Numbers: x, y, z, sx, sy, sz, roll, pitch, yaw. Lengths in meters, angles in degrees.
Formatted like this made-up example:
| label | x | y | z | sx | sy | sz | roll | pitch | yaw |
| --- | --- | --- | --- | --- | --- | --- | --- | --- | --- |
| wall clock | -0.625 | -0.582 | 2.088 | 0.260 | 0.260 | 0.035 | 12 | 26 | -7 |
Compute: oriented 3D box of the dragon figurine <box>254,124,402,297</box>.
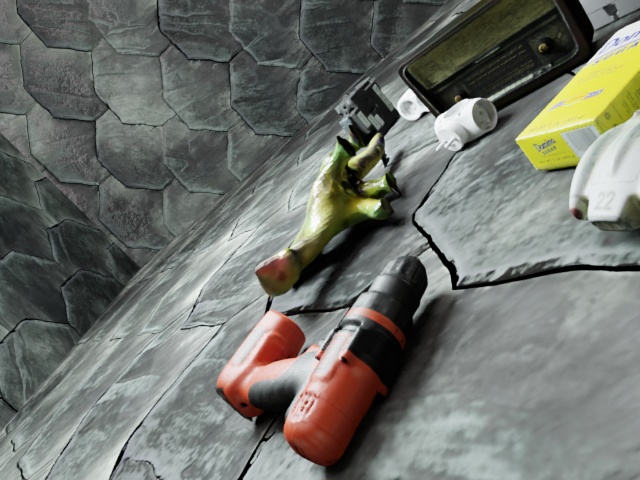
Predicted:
| label | x | y | z | sx | sy | sz | roll | pitch | yaw |
| --- | --- | --- | --- | --- | --- | --- | --- | --- | --- |
| dragon figurine | 0.002 | -0.038 | 0.764 | 0.240 | 0.122 | 0.416 | -45 | 4 | 22 |
